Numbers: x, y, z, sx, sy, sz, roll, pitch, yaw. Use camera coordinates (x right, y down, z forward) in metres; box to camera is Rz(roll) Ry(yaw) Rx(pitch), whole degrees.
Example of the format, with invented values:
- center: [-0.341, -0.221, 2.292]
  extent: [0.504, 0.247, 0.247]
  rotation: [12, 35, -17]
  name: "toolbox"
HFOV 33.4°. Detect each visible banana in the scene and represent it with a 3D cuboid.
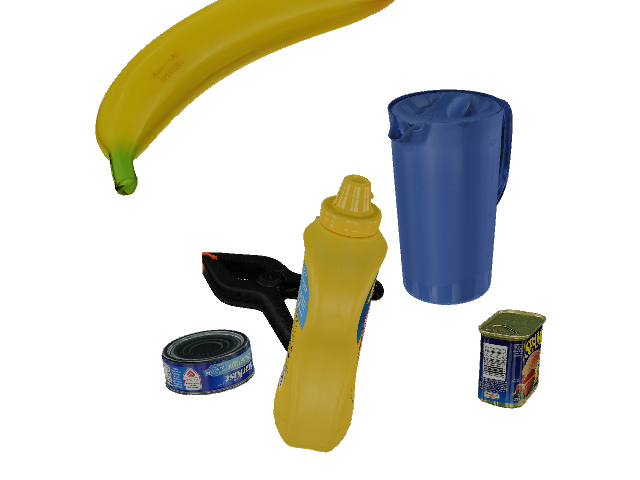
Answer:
- center: [-0.048, -0.094, 0.554]
  extent: [0.070, 0.197, 0.037]
  rotation: [40, -24, 20]
  name: "banana"

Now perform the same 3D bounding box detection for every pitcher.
- center: [0.158, -0.054, 1.276]
  extent: [0.149, 0.243, 0.145]
  rotation: [-1, 24, 5]
  name: "pitcher"

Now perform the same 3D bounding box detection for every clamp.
- center: [-0.056, 0.060, 1.190]
  extent: [0.210, 0.036, 0.164]
  rotation: [16, 30, 25]
  name: "clamp"

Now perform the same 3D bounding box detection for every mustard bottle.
- center: [0.009, 0.044, 0.743]
  extent: [0.058, 0.192, 0.096]
  rotation: [10, 26, 1]
  name: "mustard bottle"

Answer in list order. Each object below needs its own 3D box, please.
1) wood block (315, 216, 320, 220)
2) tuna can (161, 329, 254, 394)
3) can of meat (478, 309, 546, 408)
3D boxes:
- center: [0.028, 0.041, 1.651]
  extent: [0.091, 0.090, 0.206]
  rotation: [3, 23, 4]
  name: "wood block"
- center: [-0.107, 0.114, 1.014]
  extent: [0.086, 0.034, 0.086]
  rotation: [-6, 15, 2]
  name: "tuna can"
- center: [0.212, 0.131, 1.190]
  extent: [0.058, 0.084, 0.101]
  rotation: [8, 13, 25]
  name: "can of meat"
